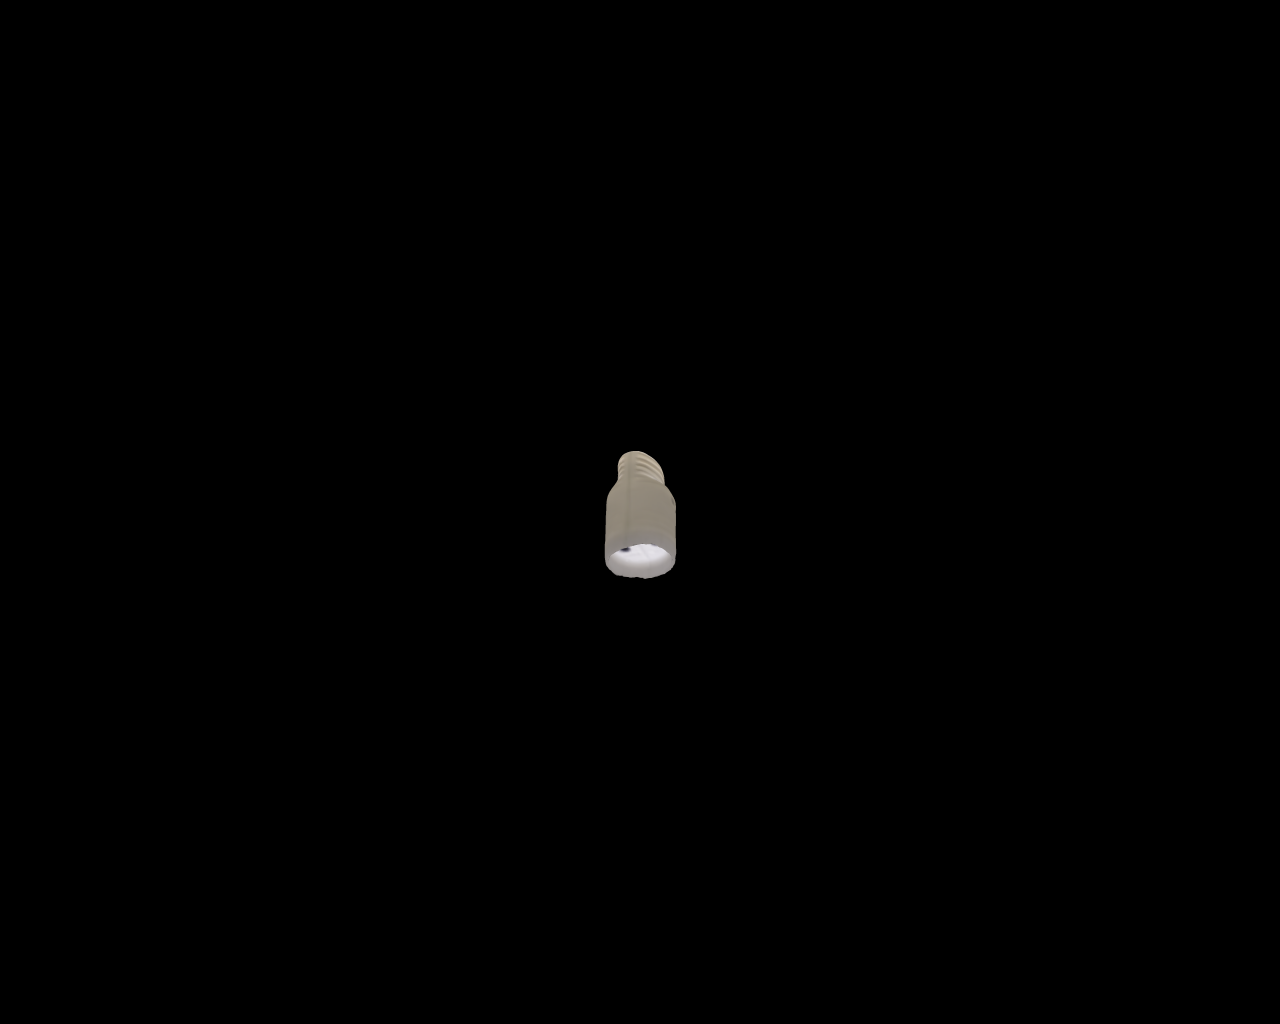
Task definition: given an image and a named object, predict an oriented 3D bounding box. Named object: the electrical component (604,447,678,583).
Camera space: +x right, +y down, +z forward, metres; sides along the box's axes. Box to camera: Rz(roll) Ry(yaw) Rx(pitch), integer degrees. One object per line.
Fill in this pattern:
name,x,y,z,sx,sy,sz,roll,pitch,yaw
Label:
electrical component,0.001,-0.003,0.650,0.043,0.081,0.043,0,-34,0
